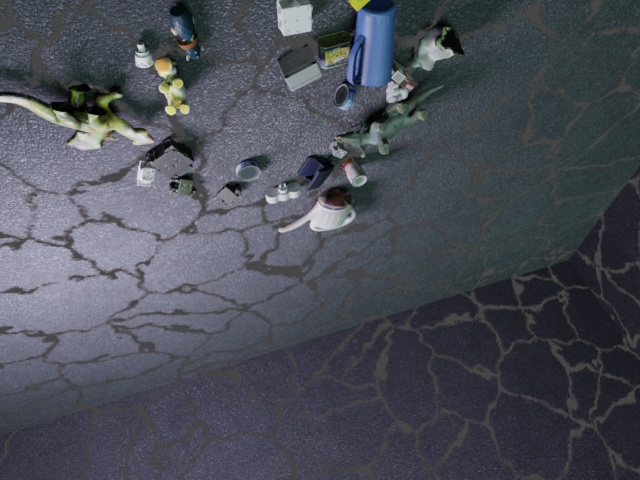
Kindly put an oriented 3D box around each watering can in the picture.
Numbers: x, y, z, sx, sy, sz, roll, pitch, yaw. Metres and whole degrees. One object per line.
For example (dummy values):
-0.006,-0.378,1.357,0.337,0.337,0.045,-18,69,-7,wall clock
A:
0.007,-0.109,2.167,0.349,0.106,0.219,-7,143,-23,watering can

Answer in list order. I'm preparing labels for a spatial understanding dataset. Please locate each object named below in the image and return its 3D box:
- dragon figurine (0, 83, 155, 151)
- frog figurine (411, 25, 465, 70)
-0.682,-0.324,1.462,0.410,0.125,0.237,1,150,-18,dragon figurine
0.371,-0.622,1.674,0.138,0.122,0.159,-12,-177,-29,frog figurine
